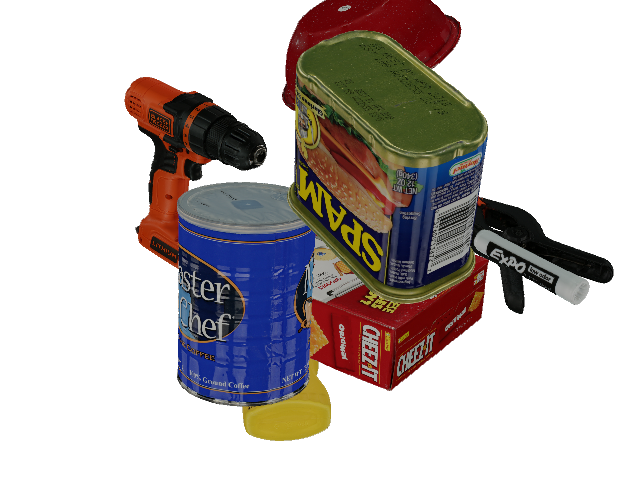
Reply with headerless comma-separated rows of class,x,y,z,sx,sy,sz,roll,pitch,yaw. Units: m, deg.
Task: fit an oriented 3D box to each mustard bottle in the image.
mustard bottle,-0.048,0.150,1.233,0.096,0.058,0.191,-5,30,-7

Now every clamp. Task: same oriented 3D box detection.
clamp,0.211,0.007,1.081,0.120,0.039,0.171,-7,39,-18

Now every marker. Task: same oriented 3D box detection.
marker,0.138,0.011,0.762,0.020,0.020,0.121,0,23,-43

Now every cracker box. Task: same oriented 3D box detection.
cracker box,0.021,0.045,0.986,0.214,0.072,0.163,19,31,32

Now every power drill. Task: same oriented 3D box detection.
power drill,-0.129,-0.059,1.093,0.185,0.188,0.057,30,38,34

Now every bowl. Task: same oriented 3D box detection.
bowl,0.032,-0.171,0.889,0.162,0.055,0.162,-20,28,11

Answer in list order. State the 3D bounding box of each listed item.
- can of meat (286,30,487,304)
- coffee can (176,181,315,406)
can of meat,0.029,-0.036,0.491,0.057,0.084,0.102,-24,49,-25
coffee can,-0.056,0.038,0.796,0.103,0.140,0.103,3,20,-1
